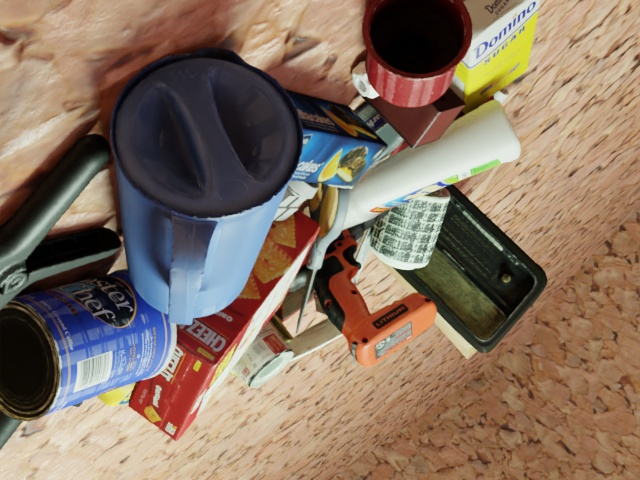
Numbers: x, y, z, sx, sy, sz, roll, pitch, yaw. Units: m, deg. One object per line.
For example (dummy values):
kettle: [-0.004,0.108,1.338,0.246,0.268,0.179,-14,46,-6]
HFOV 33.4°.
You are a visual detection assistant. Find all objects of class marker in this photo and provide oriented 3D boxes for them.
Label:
marker: [0.200,-0.148,1.359,0.020,0.020,0.121,-24,157,-45]

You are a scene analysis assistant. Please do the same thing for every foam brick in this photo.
foam brick: [0.092,-0.137,1.046,0.052,0.078,0.051,-23,155,-49]

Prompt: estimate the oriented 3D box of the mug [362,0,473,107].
mug: [0.084,-0.178,0.932,0.081,0.093,0.117,90,14,-75]

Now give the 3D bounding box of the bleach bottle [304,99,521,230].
bleach bottle: [0.095,-0.071,1.184,0.251,0.068,0.102,-25,174,7]

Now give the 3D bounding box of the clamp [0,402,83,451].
clamp: [-0.285,0.153,1.029,0.120,0.039,0.171,-40,161,-24]

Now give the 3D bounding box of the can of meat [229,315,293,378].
can of meat: [-0.088,0.132,1.381,0.084,0.057,0.102,-38,163,1]

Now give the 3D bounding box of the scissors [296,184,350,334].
scissors: [-0.007,0.001,1.137,0.016,0.096,0.202,2,136,-20]

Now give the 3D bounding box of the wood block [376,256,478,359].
wood block: [0.169,0.053,1.477,0.091,0.206,0.090,-39,163,-5]

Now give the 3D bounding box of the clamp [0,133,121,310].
clamp: [-0.233,0.020,0.803,0.209,0.036,0.164,-39,163,-15]

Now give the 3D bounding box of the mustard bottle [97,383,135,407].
mustard bottle: [-0.193,0.135,1.150,0.096,0.058,0.191,-48,162,17]

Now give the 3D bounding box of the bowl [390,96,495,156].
bowl: [0.160,-0.121,1.279,0.162,0.055,0.162,-37,163,-13]

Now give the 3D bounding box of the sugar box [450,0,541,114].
sugar box: [0.179,-0.206,1.116,0.093,0.048,0.176,-37,165,-6]

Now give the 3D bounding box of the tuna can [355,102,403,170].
tuna can: [0.055,-0.111,1.107,0.086,0.034,0.086,-37,163,-13]

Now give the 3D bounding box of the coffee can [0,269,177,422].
coffee can: [-0.207,0.087,0.916,0.140,0.103,0.103,-15,150,-55]

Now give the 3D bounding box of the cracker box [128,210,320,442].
cracker box: [-0.098,0.077,1.084,0.213,0.072,0.164,-52,174,-40]

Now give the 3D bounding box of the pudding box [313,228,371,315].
pudding box: [0.029,0.034,1.343,0.090,0.039,0.113,81,29,-70]

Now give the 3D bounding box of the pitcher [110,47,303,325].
pitcher: [-0.098,-0.018,0.831,0.149,0.145,0.243,-37,166,-23]

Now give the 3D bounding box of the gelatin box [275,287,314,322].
gelatin box: [-0.030,0.061,1.368,0.073,0.030,0.089,-36,160,-15]

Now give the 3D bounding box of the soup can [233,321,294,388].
soup can: [-0.087,0.114,1.253,0.068,0.102,0.068,-37,163,-14]

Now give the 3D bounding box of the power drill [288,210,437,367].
power drill: [0.046,0.038,1.209,0.184,0.188,0.057,-34,147,-12]
